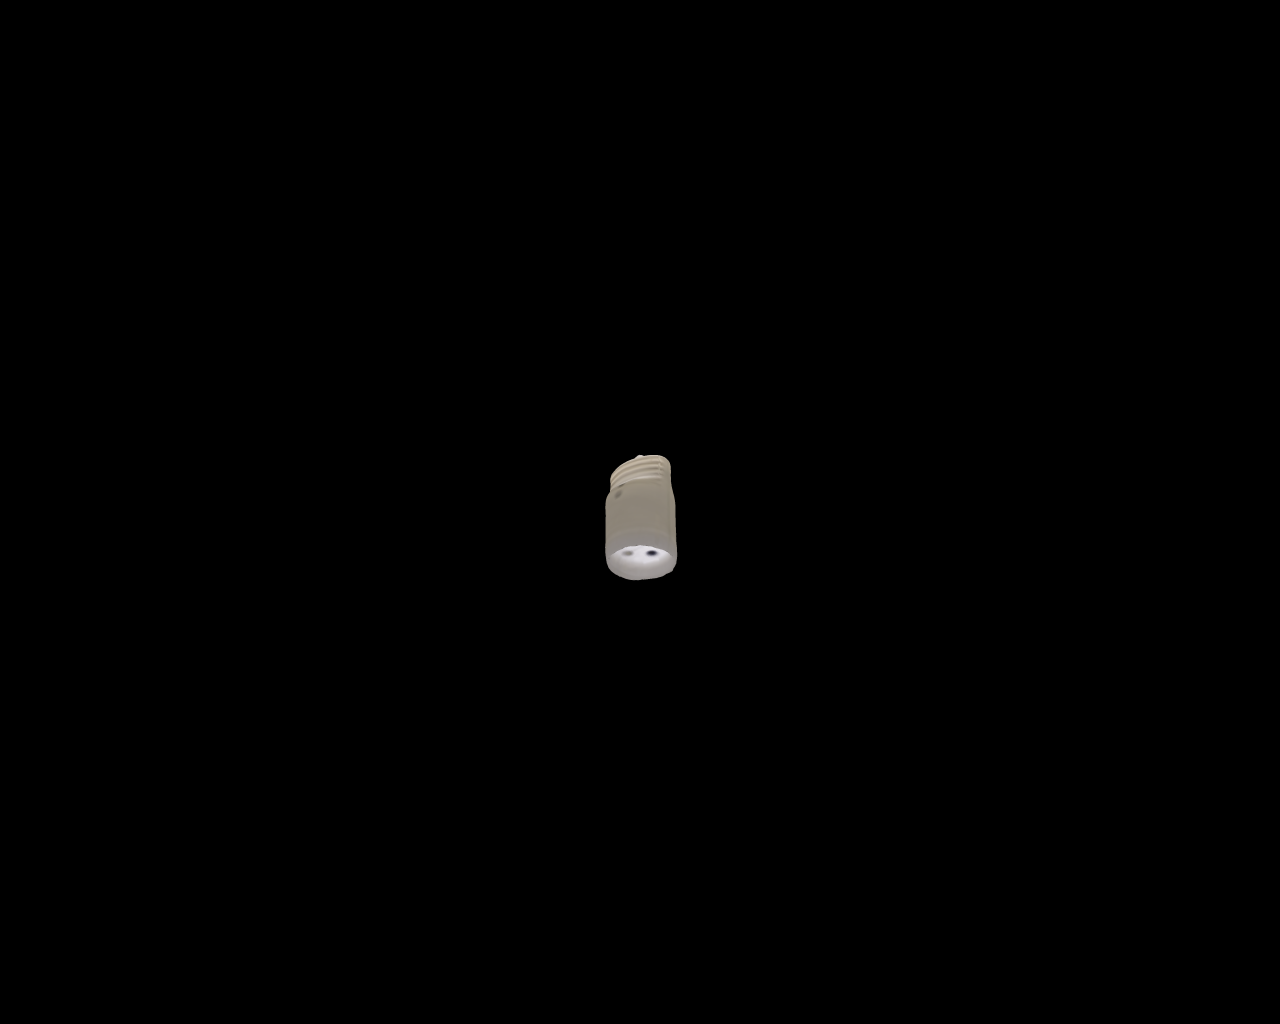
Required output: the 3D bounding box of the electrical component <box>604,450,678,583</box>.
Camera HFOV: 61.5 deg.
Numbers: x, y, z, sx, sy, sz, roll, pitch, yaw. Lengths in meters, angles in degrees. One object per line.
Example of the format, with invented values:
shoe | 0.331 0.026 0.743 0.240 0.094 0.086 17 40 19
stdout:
electrical component | 0.001 -0.003 0.650 0.043 0.081 0.043 0 -33 0
